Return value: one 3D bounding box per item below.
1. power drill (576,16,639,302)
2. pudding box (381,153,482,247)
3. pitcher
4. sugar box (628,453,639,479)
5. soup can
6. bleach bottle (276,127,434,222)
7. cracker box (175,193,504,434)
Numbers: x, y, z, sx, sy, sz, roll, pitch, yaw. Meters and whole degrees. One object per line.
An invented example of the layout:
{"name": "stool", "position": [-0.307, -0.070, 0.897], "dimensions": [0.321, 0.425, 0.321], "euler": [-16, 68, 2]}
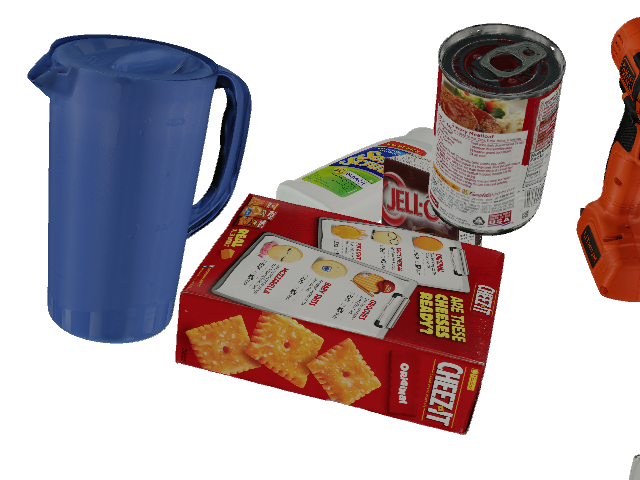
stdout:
{"name": "power drill", "position": [0.243, -0.048, 0.786], "dimensions": [0.057, 0.188, 0.184], "euler": [4, 36, -1]}
{"name": "pudding box", "position": [0.106, -0.027, 1.026], "dimensions": [0.039, 0.090, 0.114], "euler": [-16, 26, -36]}
{"name": "pitcher", "position": [-0.155, -0.043, 0.892], "dimensions": [0.149, 0.243, 0.145], "euler": [14, 23, 9]}
{"name": "sugar box", "position": [0.204, 0.186, 0.498], "dimensions": [0.048, 0.093, 0.176], "euler": [-9, 30, -20]}
{"name": "soup can", "position": [0.097, -0.061, 0.604], "dimensions": [0.068, 0.102, 0.068], "euler": [0, 44, 0]}
{"name": "bleach bottle", "position": [0.069, -0.079, 1.281], "dimensions": [0.103, 0.068, 0.250], "euler": [28, 45, 34]}
{"name": "cracker box", "position": [0.020, 0.049, 0.796], "dimensions": [0.214, 0.072, 0.164], "euler": [14, 30, 8]}
